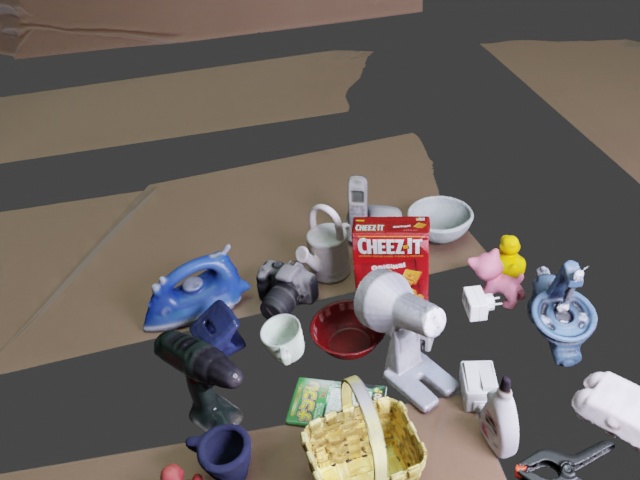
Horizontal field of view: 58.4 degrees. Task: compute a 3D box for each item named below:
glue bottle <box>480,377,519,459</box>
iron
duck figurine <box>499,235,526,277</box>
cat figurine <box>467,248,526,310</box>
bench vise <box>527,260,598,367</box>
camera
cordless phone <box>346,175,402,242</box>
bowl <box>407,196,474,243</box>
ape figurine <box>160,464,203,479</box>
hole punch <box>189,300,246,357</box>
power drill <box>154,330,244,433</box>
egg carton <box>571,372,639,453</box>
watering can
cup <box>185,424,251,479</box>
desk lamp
[{"bbox_3d":[0.302,0.286,0.955,0.037,0.173,0.078,-18,38,-14],"label":"glue bottle"},{"bbox_3d":[-0.299,0.107,1.316,0.259,0.142,0.118,-24,40,-22],"label":"iron"},{"bbox_3d":[0.447,0.033,1.349,0.077,0.086,0.104,-4,36,3],"label":"duck figurine"},{"bbox_3d":[0.393,0.076,1.272,0.127,0.118,0.067,24,46,35],"label":"cat figurine"},{"bbox_3d":[0.460,0.111,1.129,0.121,0.220,0.207,-15,37,-11],"label":"bench vise"},{"bbox_3d":[-0.093,0.113,1.311,0.142,0.101,0.137,13,41,25],"label":"camera"},{"bbox_3d":[0.136,-0.077,1.461,0.147,0.185,0.094,2,37,12],"label":"cordless phone"},{"bbox_3d":[0.308,-0.041,1.479,0.167,0.075,0.167,-4,36,3],"label":"bowl"},{"bbox_3d":[-0.237,0.406,0.946,0.077,0.092,0.076,3,37,13],"label":"ape figurine"},{"bbox_3d":[-0.224,0.198,1.225,0.101,0.091,0.108,-26,40,-24],"label":"hole punch"},{"bbox_3d":[-0.205,0.260,1.039,0.228,0.209,0.076,23,46,34],"label":"power drill"},{"bbox_3d":[0.523,0.297,0.994,0.149,0.069,0.107,26,47,36],"label":"egg carton"},{"bbox_3d":[0.014,0.006,1.361,0.100,0.194,0.173,7,39,18],"label":"watering can"},{"bbox_3d":[-0.168,0.375,0.975,0.117,0.095,0.092,5,38,15],"label":"cup"},{"bbox_3d":[0.167,0.179,1.087,0.118,0.214,0.202,-28,42,-27],"label":"desk lamp"}]
